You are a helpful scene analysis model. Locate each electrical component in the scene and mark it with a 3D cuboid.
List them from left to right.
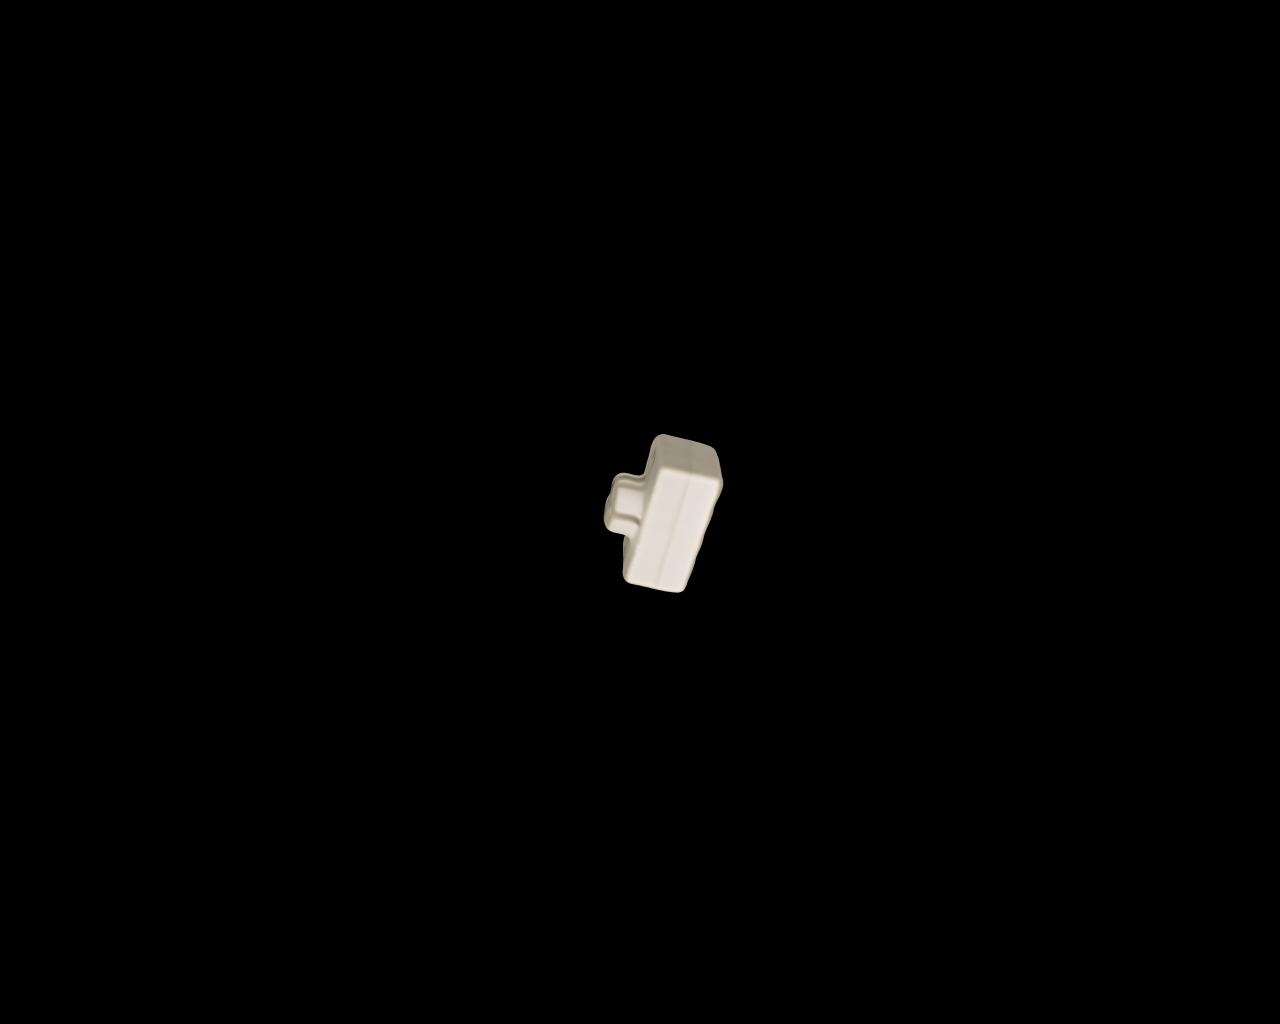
[{"bbox_3d":[0.001,-0.003,0.650,0.076,0.083,0.047,13,28,-7],"label":"electrical component"}]
